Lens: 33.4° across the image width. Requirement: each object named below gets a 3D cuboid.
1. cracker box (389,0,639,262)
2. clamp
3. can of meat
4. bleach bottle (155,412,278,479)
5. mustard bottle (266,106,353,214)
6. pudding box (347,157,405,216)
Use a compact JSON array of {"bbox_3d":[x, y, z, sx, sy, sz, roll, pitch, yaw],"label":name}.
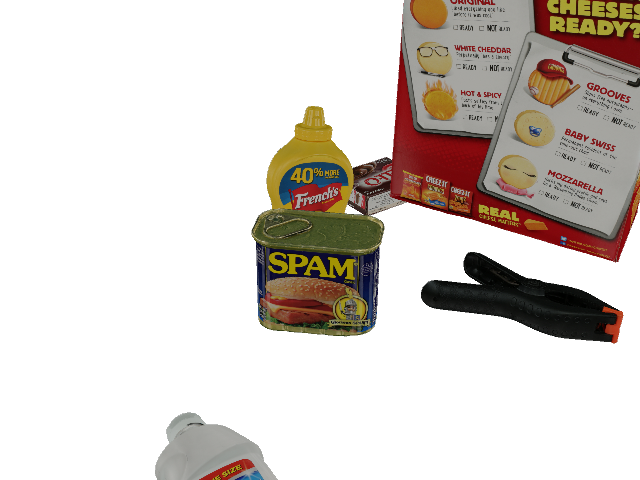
[{"bbox_3d":[0.136,-0.105,0.675,0.164,0.214,0.072,17,43,18],"label":"cracker box"},{"bbox_3d":[0.185,0.050,0.960,0.171,0.039,0.120,16,27,15],"label":"clamp"},{"bbox_3d":[-0.002,0.027,0.851,0.102,0.084,0.057,5,30,8],"label":"can of meat"},{"bbox_3d":[-0.061,0.205,0.718,0.102,0.068,0.251,-16,35,-19],"label":"bleach bottle"},{"bbox_3d":[-0.012,-0.053,1.180,0.096,0.192,0.058,-2,18,-16],"label":"mustard bottle"},{"bbox_3d":[0.085,-0.082,1.600,0.113,0.039,0.090,-22,35,-30],"label":"pudding box"}]
